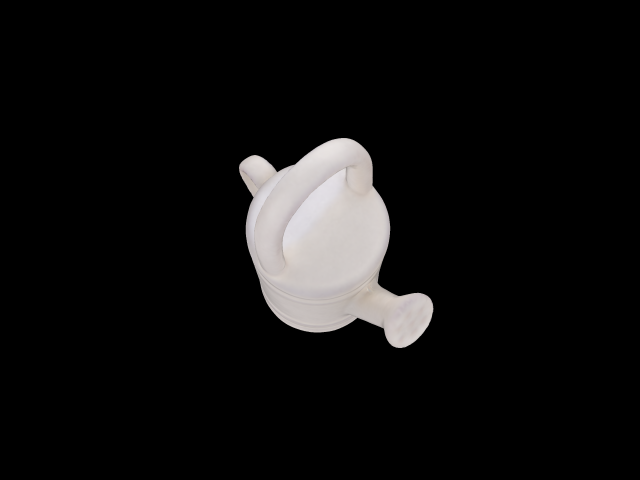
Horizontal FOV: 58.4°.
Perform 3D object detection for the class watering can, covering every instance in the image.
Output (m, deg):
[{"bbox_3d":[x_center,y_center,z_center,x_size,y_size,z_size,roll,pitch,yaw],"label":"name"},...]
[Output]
[{"bbox_3d":[0.005,0.000,0.401,0.172,0.194,0.101,24,71,9],"label":"watering can"}]
